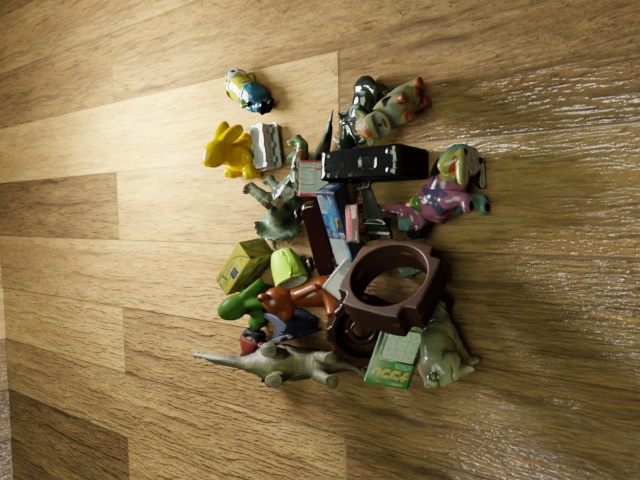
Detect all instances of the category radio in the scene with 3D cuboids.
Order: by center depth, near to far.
[{"bbox_3d":[0.120,-0.172,1.242,0.230,0.131,0.073,-1,91,37],"label":"radio"}]

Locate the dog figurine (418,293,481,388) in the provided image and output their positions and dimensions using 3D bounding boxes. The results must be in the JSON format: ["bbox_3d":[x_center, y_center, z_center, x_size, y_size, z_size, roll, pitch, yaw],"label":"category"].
[{"bbox_3d":[0.244,0.206,1.159,0.121,0.172,0.190,-27,84,24],"label":"dog figurine"}]

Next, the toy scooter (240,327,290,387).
[{"bbox_3d":[-0.160,0.336,1.522,0.184,0.075,0.135,21,99,25],"label":"toy scooter"}]

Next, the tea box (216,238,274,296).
[{"bbox_3d":[-0.214,0.075,1.521,0.068,0.098,0.169,54,128,20],"label":"tea box"}]

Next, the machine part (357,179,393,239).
[{"bbox_3d":[0.119,-0.068,1.199,0.084,0.039,0.138,16,130,52],"label":"machine part"}]

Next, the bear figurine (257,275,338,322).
[{"bbox_3d":[-0.050,0.164,1.363,0.196,0.120,0.132,-18,70,-4],"label":"bear figurine"}]

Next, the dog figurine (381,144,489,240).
[{"bbox_3d":[0.243,-0.101,1.174,0.219,0.108,0.191,-8,89,40],"label":"dog figurine"}]

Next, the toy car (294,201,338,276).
[{"bbox_3d":[-0.003,-0.004,1.362,0.089,0.053,0.201,-11,112,10],"label":"toy car"}]

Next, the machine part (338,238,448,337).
[{"bbox_3d":[0.159,0.099,1.169,0.202,0.201,0.087,9,143,36],"label":"machine part"}]

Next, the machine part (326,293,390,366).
[{"bbox_3d":[0.101,0.210,1.280,0.179,0.056,0.179,0,106,-1],"label":"machine part"}]

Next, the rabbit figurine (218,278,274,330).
[{"bbox_3d":[-0.196,0.183,1.482,0.159,0.170,0.121,-35,74,34],"label":"rabbit figurine"}]

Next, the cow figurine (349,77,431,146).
[{"bbox_3d":[0.149,-0.279,1.180,0.127,0.195,0.085,-13,115,43],"label":"cow figurine"}]

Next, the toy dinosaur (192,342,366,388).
[{"bbox_3d":[-0.103,0.314,1.365,0.472,0.198,0.105,8,80,0],"label":"toy dinosaur"}]

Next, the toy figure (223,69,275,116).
[{"bbox_3d":[-0.206,-0.409,1.503,0.180,0.082,0.089,45,116,23],"label":"toy figure"}]

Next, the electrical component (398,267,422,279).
[{"bbox_3d":[0.205,0.060,1.264,0.094,0.021,0.063,-23,80,35],"label":"electrical component"}]

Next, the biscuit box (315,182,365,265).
[{"bbox_3d":[0.052,-0.038,1.301,0.059,0.063,0.202,2,119,38],"label":"biscuit box"}]

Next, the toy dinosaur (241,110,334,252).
[{"bbox_3d":[-0.059,-0.133,1.397,0.405,0.131,0.192,-43,81,26],"label":"toy dinosaur"}]

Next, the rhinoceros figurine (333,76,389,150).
[{"bbox_3d":[0.092,-0.298,1.291,0.112,0.073,0.190,29,110,31],"label":"rhinoceros figurine"}]

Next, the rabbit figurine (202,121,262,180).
[{"bbox_3d":[-0.248,-0.243,1.490,0.122,0.173,0.162,23,111,38],"label":"rabbit figurine"}]

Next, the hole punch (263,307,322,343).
[{"bbox_3d":[-0.079,0.222,1.427,0.116,0.142,0.092,-20,77,48],"label":"hole punch"}]
